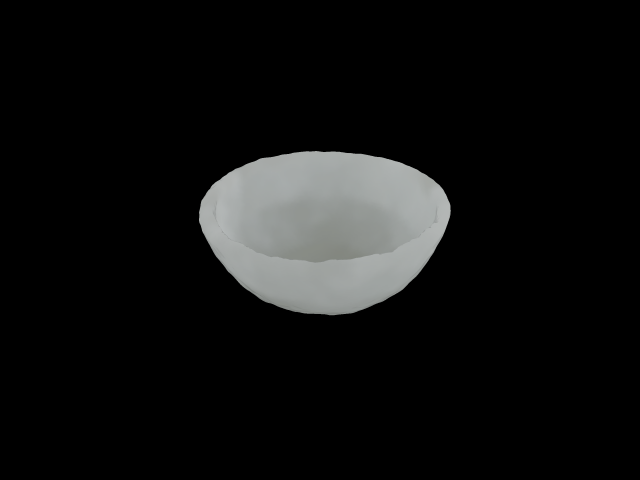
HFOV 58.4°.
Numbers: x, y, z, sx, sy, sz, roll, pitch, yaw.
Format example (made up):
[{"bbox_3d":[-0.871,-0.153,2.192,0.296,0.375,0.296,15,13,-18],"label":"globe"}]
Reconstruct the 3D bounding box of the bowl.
[{"bbox_3d":[0.004,0.001,0.400,0.167,0.075,0.167,0,31,0],"label":"bowl"}]
